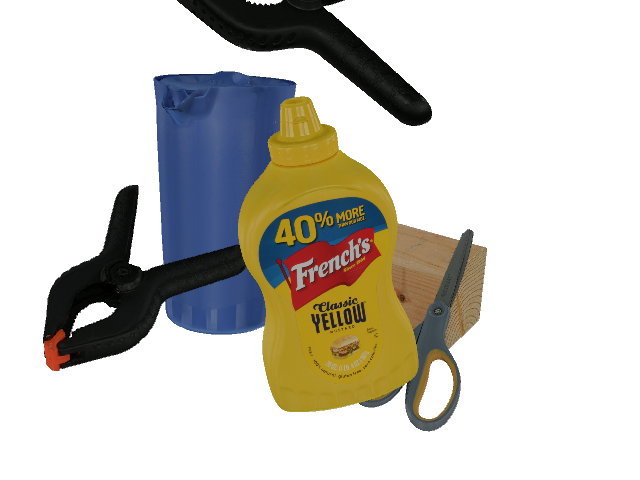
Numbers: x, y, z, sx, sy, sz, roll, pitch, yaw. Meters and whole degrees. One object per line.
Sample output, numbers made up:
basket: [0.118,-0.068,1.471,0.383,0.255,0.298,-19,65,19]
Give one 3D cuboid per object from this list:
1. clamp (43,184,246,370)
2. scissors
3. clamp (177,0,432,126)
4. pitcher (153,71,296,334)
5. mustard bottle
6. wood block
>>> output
clamp: [-0.150,0.025,0.795,0.120,0.039,0.171,32,50,27]
scissors: [0.077,0.068,0.878,0.096,0.201,0.016,-2,-42,10]
clamp: [-0.008,-0.161,0.762,0.210,0.164,0.036,5,-29,-8]
pitcher: [-0.088,-0.041,1.031,0.149,0.243,0.145,-1,14,-15]
mustard bottle: [0.001,0.007,0.649,0.096,0.191,0.058,-13,22,-7]
wood block: [0.062,0.036,1.144,0.206,0.091,0.090,17,29,28]
